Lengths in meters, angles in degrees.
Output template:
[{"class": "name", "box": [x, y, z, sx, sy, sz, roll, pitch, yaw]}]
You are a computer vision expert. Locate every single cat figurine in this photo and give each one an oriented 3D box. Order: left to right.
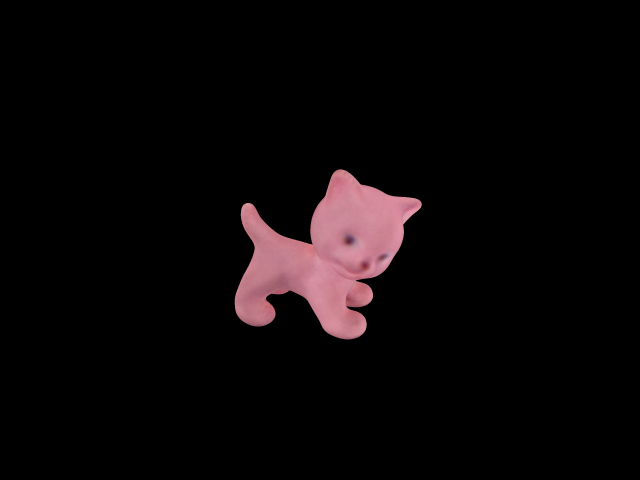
[{"class": "cat figurine", "box": [0.004, 0.001, 0.400, 0.127, 0.118, 0.067, 5, 28, 10]}]
